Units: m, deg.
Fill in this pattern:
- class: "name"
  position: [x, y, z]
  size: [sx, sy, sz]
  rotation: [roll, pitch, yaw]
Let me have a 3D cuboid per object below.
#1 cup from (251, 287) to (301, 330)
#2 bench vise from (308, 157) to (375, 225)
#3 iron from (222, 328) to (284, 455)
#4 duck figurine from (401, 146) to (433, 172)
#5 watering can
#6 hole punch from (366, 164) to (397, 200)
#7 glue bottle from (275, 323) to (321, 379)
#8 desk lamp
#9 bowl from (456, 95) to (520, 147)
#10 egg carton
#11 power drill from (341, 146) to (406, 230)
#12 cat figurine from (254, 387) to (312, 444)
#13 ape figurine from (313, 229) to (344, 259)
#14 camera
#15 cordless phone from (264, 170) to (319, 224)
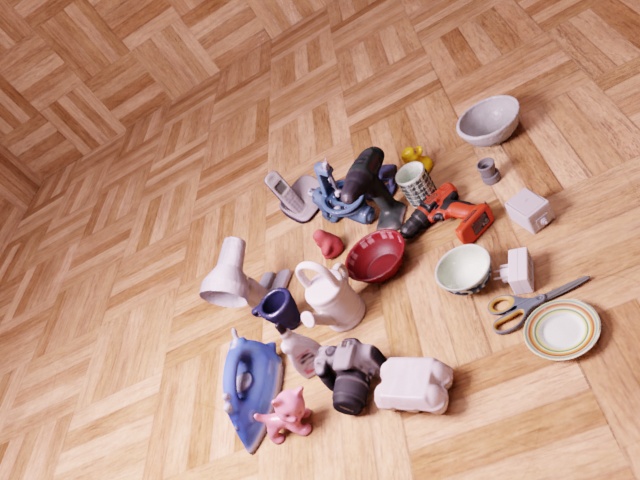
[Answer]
- class: "cup"
  position: [-0.101, 0.183, 1.412]
  size: [0.117, 0.095, 0.091]
  rotation: [-22, 38, 22]
- class: "bench vise"
  position: [0.023, -0.125, 1.537]
  size: [0.206, 0.220, 0.121]
  rotation: [-5, 47, 38]
- class: "iron"
  position: [-0.171, 0.325, 1.274]
  size: [0.118, 0.142, 0.258]
  rotation: [-22, 38, 22]
- class: "duck figurine"
  position: [0.247, -0.210, 1.552]
  size: [0.104, 0.086, 0.077]
  rotation: [-41, 35, -4]
- class: "watering can"
  position: [0.015, 0.121, 1.292]
  size: [0.100, 0.195, 0.173]
  rotation: [-20, 39, 23]
- class: "hole punch"
  position: [0.156, -0.175, 1.589]
  size: [0.108, 0.091, 0.101]
  rotation: [-3, 48, 39]
- class: "glue bottle"
  position: [-0.048, 0.232, 1.243]
  size: [0.078, 0.174, 0.037]
  rotation: [-38, 35, 0]
- class: "desk lamp"
  position: [-0.196, 0.106, 1.478]
  size: [0.117, 0.214, 0.203]
  rotation: [-10, 44, 34]
- class: "bowl"
  position: [0.444, -0.295, 1.484]
  size: [0.167, 0.075, 0.167]
  rotation: [-23, 38, 20]
- class: "egg carton"
  position: [0.177, 0.276, 1.086]
  size: [0.149, 0.070, 0.107]
  rotation: [-9, 45, 35]
- class: "power drill"
  position: [0.135, -0.117, 1.440]
  size: [0.075, 0.209, 0.230]
  rotation: [-12, 43, 32]
- class: "cat figurine"
  position: [-0.075, 0.354, 1.178]
  size: [0.127, 0.118, 0.067]
  rotation: [-25, 37, 18]
- class: "ape figurine"
  position: [0.014, 0.005, 1.511]
  size: [0.076, 0.092, 0.078]
  rotation: [-17, 40, 27]
- class: "camera"
  position: [0.050, 0.279, 1.168]
  size: [0.142, 0.101, 0.137]
  rotation: [-13, 43, 31]
- class: "cordless phone"
  position: [-0.074, -0.154, 1.685]
  size: [0.093, 0.186, 0.148]
  rotation: [8, 56, 46]
